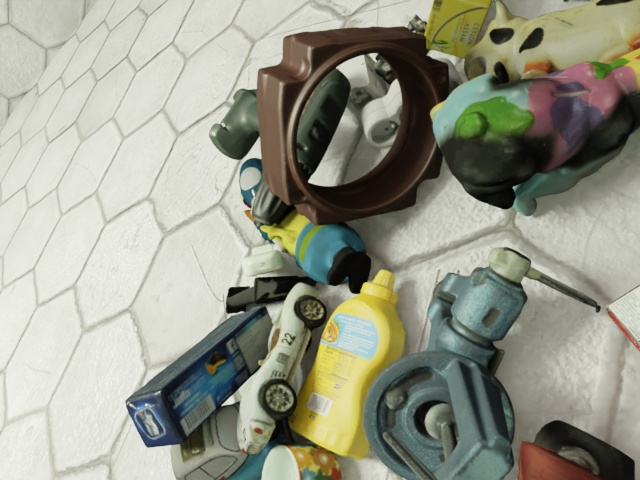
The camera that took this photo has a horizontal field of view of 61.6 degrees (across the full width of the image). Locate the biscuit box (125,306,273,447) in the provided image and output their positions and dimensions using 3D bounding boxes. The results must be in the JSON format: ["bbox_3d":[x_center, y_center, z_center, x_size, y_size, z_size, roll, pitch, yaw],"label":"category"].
[{"bbox_3d":[-0.123,0.148,0.611,0.063,0.059,0.202,-19,9,32],"label":"biscuit box"}]

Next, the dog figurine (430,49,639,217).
[{"bbox_3d":[0.231,-0.120,0.464,0.219,0.191,0.108,-34,60,37],"label":"dog figurine"}]

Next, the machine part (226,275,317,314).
[{"bbox_3d":[-0.074,0.068,0.702,0.139,0.084,0.039,-20,83,46],"label":"machine part"}]

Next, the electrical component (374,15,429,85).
[{"bbox_3d":[0.116,-0.269,0.755,0.102,0.045,0.078,-48,44,8],"label":"electrical component"}]

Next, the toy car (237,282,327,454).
[{"bbox_3d":[-0.043,0.135,0.589,0.073,0.056,0.202,116,178,-45],"label":"toy car"}]

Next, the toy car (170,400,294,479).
[{"bbox_3d":[-0.111,0.236,0.602,0.162,0.102,0.109,-36,47,22],"label":"toy car"}]

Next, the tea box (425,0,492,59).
[{"bbox_3d":[0.188,-0.330,0.679,0.068,0.098,0.169,16,73,6],"label":"tea box"}]

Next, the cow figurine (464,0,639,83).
[{"bbox_3d":[0.248,-0.208,0.571,0.195,0.085,0.127,-7,58,35],"label":"cow figurine"}]

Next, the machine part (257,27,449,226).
[{"bbox_3d":[0.038,-0.126,0.596,0.087,0.201,0.201,-131,35,-54],"label":"machine part"}]

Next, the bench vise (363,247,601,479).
[{"bbox_3d":[0.113,0.118,0.418,0.223,0.129,0.240,-52,1,16],"label":"bench vise"}]

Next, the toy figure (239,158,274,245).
[{"bbox_3d":[-0.086,-0.058,0.798,0.064,0.058,0.155,-54,40,34],"label":"toy figure"}]

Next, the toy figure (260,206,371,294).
[{"bbox_3d":[0.001,0.000,0.666,0.089,0.082,0.180,-42,35,-10],"label":"toy figure"}]

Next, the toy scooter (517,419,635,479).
[{"bbox_3d":[0.203,0.216,0.354,0.184,0.075,0.135,24,81,43],"label":"toy scooter"}]

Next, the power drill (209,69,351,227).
[{"bbox_3d":[-0.070,-0.137,0.734,0.207,0.086,0.232,21,77,54],"label":"power drill"}]

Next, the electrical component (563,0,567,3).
[{"bbox_3d":[0.304,-0.303,0.558,0.134,0.114,0.058,30,88,49],"label":"electrical component"}]
